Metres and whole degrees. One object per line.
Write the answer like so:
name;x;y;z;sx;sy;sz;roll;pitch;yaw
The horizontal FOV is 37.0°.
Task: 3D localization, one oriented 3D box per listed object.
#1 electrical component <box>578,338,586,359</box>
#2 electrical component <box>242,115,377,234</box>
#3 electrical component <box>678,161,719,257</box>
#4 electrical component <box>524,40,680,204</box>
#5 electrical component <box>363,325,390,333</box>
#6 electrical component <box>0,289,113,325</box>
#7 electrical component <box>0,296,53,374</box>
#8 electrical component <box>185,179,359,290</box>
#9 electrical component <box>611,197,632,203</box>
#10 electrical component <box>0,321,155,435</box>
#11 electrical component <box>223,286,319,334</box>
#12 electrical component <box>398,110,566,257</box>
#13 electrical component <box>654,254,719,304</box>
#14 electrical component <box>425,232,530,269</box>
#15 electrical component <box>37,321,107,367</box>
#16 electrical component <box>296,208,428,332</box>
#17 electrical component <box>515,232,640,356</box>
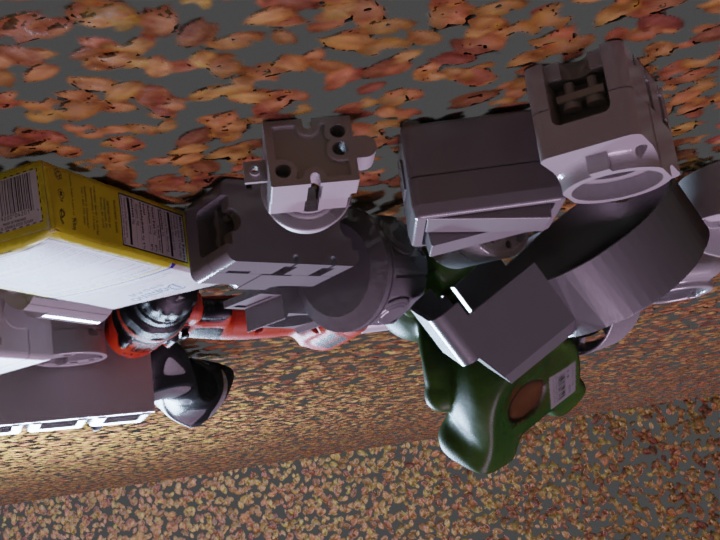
electrical component;0.168;0.033;0.917;0.062;0.096;0.061;19;173;15
electrical component;-0.027;-0.049;0.558;0.066;0.048;0.055;-6;159;-9
electrical component;0.263;-0.040;0.714;0.099;0.064;0.099;-7;166;-2
electrical component;0.123;-0.068;0.538;0.050;0.055;0.089;-15;165;26
electrical component;0.029;0.031;0.929;0.078;0.040;0.040;-7;166;-6
electrical component;-0.203;0.011;0.705;0.043;0.043;0.081;-15;164;29
electrical component;-0.266;0.041;0.755;0.096;0.061;0.061;-16;164;31
electrical component;-0.055;-0.019;0.648;0.089;0.050;0.056;2;163;-35
electrical component;0.144;-0.061;0.625;0.035;0.035;0.061;-14;163;22
electrical component;-0.250;0.083;0.879;0.150;0.089;0.062;-3;166;-20
electrical component;-0.051;0.008;0.739;0.081;0.063;0.042;5;161;-43
electrical component;0.071;-0.047;0.584;0.096;0.061;0.061;-8;167;-1
electrical component;0.243;-0.008;0.846;0.054;0.059;0.095;-7;167;-5
electrical component;0.071;-0.029;0.675;0.055;0.055;0.047;2;167;-35
electrical component;-0.226;0.047;0.832;0.055;0.047;0.055;-7;166;-2
electrical component;0.000;0.000;0.702;0.080;0.080;0.051;-19;168;39
electrical component;0.168;0.017;0.837;0.064;0.099;0.099;-3;167;-45
